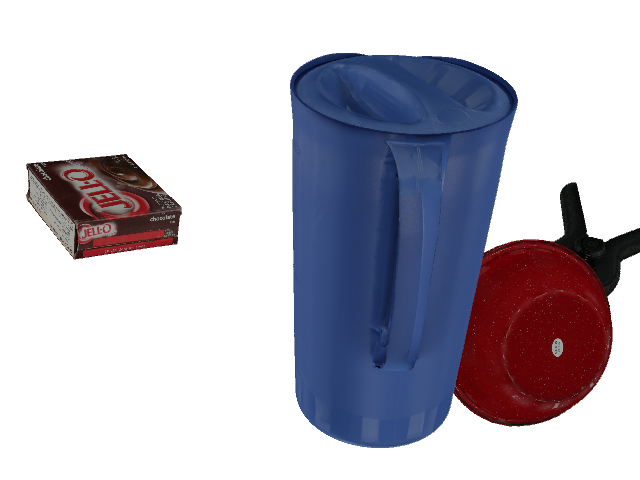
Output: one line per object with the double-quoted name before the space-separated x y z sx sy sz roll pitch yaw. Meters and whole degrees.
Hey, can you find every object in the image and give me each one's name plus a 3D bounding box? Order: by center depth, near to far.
"pitcher" 0.042 0.015 0.671 0.145 0.243 0.149 25 36 34
"pudding box" -0.178 -0.030 0.865 0.089 0.039 0.114 -8 30 -33
"bowl" 0.181 0.082 0.878 0.162 0.162 0.055 0 7 -16
"clamp" 0.268 0.006 1.093 0.120 0.039 0.171 29 52 32
